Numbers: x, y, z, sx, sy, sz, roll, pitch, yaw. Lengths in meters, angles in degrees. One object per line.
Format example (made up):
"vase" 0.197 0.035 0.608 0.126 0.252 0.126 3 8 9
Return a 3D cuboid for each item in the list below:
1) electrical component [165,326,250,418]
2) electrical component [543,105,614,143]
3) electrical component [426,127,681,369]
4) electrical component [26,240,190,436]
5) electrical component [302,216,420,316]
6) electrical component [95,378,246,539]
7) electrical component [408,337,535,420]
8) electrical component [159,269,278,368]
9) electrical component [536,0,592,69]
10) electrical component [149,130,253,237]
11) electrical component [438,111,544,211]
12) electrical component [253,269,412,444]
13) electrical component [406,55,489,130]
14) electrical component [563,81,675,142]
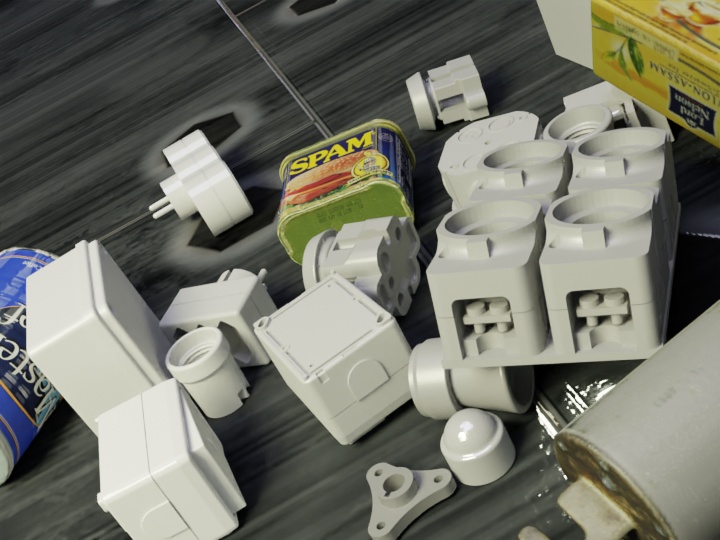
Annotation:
"electrical component" -0.095 0.065 0.681 0.040 0.046 0.040 -20 31 13
"electrical component" 0.146 -0.070 0.684 0.045 0.055 0.045 -20 31 13
"electrical component" 0.111 -0.021 0.578 0.105 0.060 0.186 -5 23 21
"electrical component" -0.163 0.052 0.696 0.056 0.108 0.108 -31 30 -1
"electrical component" 0.000 0.000 0.694 0.057 0.058 0.078 -7 37 27
"electrical component" -0.108 0.108 0.611 0.061 0.061 0.096 -28 30 0
"electrical component" 0.059 0.056 0.573 0.055 0.045 0.045 -9 35 29
"electrical component" -0.086 0.025 0.734 0.066 0.047 0.076 -10 35 28
"electrical component" 0.196 -0.199 0.805 0.062 0.089 0.150 -32 30 -6
"electrical component" -0.146 -0.067 0.916 0.074 0.052 0.138 -31 31 -5
"electrical component" 0.095 -0.065 0.722 0.080 0.051 0.080 -20 31 13
"electrical component" -0.013 0.049 0.626 0.062 0.061 0.096 -35 31 -11
"electrical component" 0.069 -0.140 0.864 0.055 0.048 0.066 -17 31 5
"electrical component" 0.173 -0.104 0.728 0.064 0.042 0.081 -19 31 19
